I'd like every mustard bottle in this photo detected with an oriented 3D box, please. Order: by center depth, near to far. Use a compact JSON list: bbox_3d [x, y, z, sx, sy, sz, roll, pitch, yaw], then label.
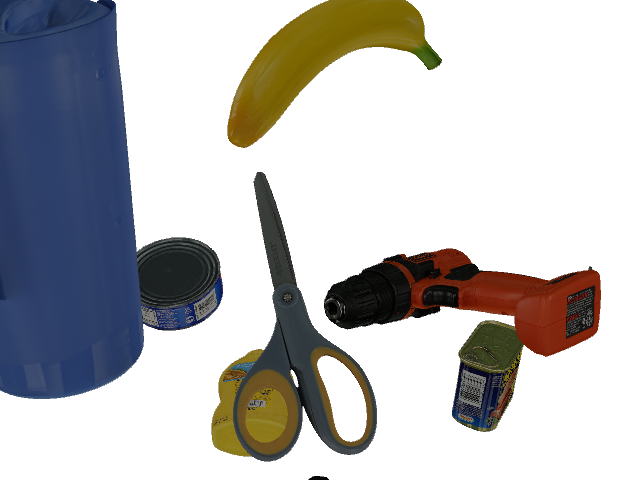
[{"bbox_3d":[-0.082,0.193,1.343,0.096,0.058,0.191,-2,26,1],"label":"mustard bottle"}]

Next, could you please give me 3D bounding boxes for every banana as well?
[{"bbox_3d":[0.009,-0.124,0.710,0.197,0.069,0.037,-27,5,-35],"label":"banana"}]

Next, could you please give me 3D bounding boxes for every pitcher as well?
[{"bbox_3d":[-0.184,-0.023,0.660,0.149,0.243,0.145,-10,25,-14],"label":"pitcher"}]

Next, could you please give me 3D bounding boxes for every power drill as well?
[{"bbox_3d":[0.120,0.048,0.883,0.188,0.057,0.184,10,17,40],"label":"power drill"}]

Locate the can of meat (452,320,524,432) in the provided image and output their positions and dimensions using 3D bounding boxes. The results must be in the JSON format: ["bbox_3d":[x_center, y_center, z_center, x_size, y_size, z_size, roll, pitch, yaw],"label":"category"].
[{"bbox_3d":[0.185,0.150,1.181,0.057,0.084,0.102,17,28,21],"label":"can of meat"}]

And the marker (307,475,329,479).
[{"bbox_3d":[-0.028,0.139,0.480,0.020,0.020,0.120,0,16,34],"label":"marker"}]

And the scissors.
[{"bbox_3d":[-0.035,0.053,0.677,0.096,0.202,0.016,-27,-24,-9],"label":"scissors"}]

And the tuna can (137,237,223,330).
[{"bbox_3d":[-0.129,0.038,0.939,0.086,0.034,0.086,-3,43,2],"label":"tuna can"}]
